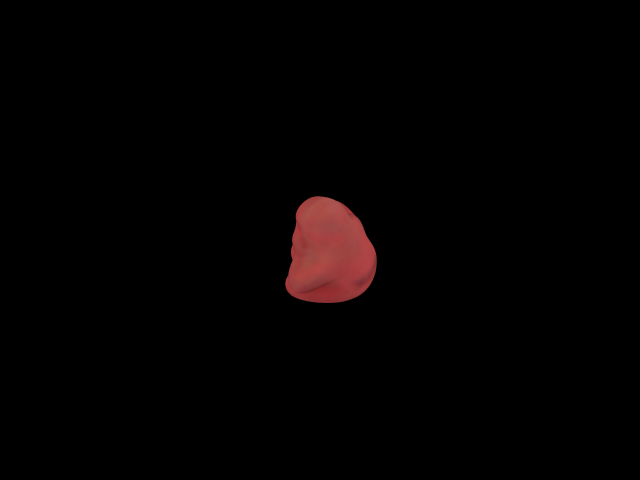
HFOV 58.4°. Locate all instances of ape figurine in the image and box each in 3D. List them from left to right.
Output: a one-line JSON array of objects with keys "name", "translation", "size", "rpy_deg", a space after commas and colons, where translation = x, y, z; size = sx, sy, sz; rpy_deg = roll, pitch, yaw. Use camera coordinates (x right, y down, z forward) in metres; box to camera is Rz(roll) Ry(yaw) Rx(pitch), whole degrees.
[{"name": "ape figurine", "translation": [0.004, 0.001, 0.400], "size": [0.076, 0.092, 0.078], "rpy_deg": [32, 64, 18]}]
